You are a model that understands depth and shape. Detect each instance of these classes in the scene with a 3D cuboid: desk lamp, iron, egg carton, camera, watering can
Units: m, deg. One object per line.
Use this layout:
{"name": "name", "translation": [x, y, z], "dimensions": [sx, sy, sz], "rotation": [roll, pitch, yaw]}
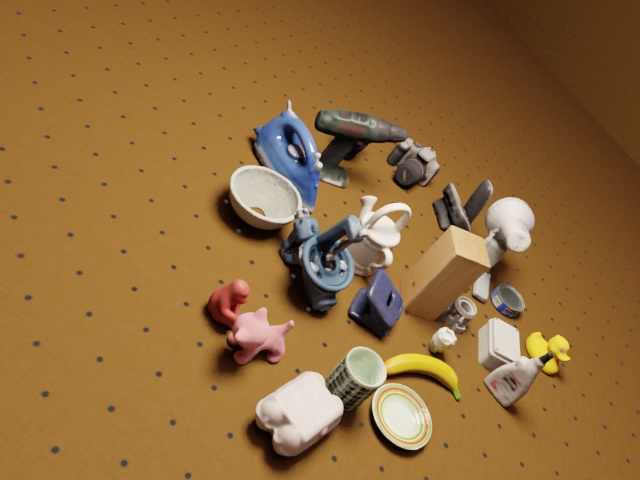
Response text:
{"name": "desk lamp", "translation": [0.452, 0.016, 1.451], "dimensions": [0.118, 0.213, 0.203], "rotation": [31, 40, -5]}
{"name": "iron", "translation": [-0.052, -0.204, 1.365], "dimensions": [0.119, 0.141, 0.258], "rotation": [-9, 57, -41]}
{"name": "egg carton", "translation": [-0.032, 0.288, 0.953], "dimensions": [0.151, 0.069, 0.107], "rotation": [-24, 67, -46]}
{"name": "camera", "translation": [0.262, -0.221, 1.637], "dimensions": [0.143, 0.100, 0.137], "rotation": [43, 40, 9]}
{"name": "watering can", "translation": [0.123, -0.021, 1.269], "dimensions": [0.101, 0.194, 0.172], "rotation": [-17, 62, -44]}

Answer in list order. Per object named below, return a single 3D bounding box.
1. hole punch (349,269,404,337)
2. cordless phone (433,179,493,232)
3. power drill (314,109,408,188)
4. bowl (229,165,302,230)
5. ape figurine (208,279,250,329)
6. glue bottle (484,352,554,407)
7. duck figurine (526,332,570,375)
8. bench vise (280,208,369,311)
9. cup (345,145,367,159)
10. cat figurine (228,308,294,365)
{"name": "hole punch", "translation": [0.131, 0.130, 1.207], "dimensions": [0.101, 0.091, 0.109], "rotation": [35, 40, -1]}
{"name": "cordless phone", "translation": [0.403, -0.114, 1.567], "dimensions": [0.094, 0.185, 0.147], "rotation": [11, 45, -26]}
{"name": "power drill", "translation": [0.076, -0.233, 1.433], "dimensions": [0.230, 0.208, 0.075], "rotation": [16, 43, -22]}
{"name": "bowl", "translation": [-0.128, -0.079, 1.241], "dimensions": [0.168, 0.074, 0.167], "rotation": [20, 42, -19]}
{"name": "ape figurine", "translation": [-0.155, 0.107, 1.026], "dimensions": [0.076, 0.092, 0.078], "rotation": [36, 39, 1]}
{"name": "glue bottle", "translation": [0.425, 0.282, 1.204], "dimensions": [0.037, 0.173, 0.078], "rotation": [-23, 66, -46]}
{"name": "duck figurine", "translation": [0.558, 0.262, 1.386], "dimensions": [0.078, 0.086, 0.104], "rotation": [-7, 55, -39]}
{"name": "bench vise", "translation": [0.003, 0.007, 1.136], "dimensions": [0.122, 0.219, 0.207], "rotation": [-22, 66, -46]}
{"name": "cup", "translation": [0.097, -0.269, 1.572], "dimensions": [0.118, 0.095, 0.091], "rotation": [1, 51, -35]}
{"name": "cat figurine", "translation": [-0.104, 0.160, 0.989], "dimensions": [0.128, 0.117, 0.067], "rotation": [1, 51, -35]}
